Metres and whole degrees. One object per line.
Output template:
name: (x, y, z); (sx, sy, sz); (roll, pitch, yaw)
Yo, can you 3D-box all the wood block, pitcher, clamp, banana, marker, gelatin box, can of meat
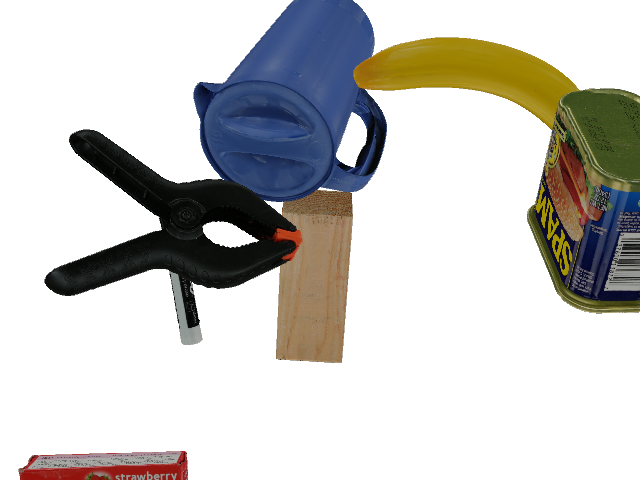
wood block: (-0.009, 0.045, 1.388); (0.090, 0.206, 0.091); (3, 23, -1)
pitcher: (-0.012, -0.152, 1.083); (0.145, 0.149, 0.242); (-7, 33, 24)
clamp: (-0.100, -0.019, 0.726); (0.171, 0.120, 0.039); (2, -20, -18)
banana: (0.125, -0.114, 0.794); (0.197, 0.069, 0.037); (21, -3, -7)
marker: (-0.122, 0.031, 0.930); (0.020, 0.121, 0.020); (-8, 12, 2)
gelatin box: (-0.116, 0.154, 0.579); (0.089, 0.073, 0.030); (-2, 5, 0)
can of meat: (0.157, -0.024, 0.588); (0.057, 0.084, 0.102); (0, 37, -6)
